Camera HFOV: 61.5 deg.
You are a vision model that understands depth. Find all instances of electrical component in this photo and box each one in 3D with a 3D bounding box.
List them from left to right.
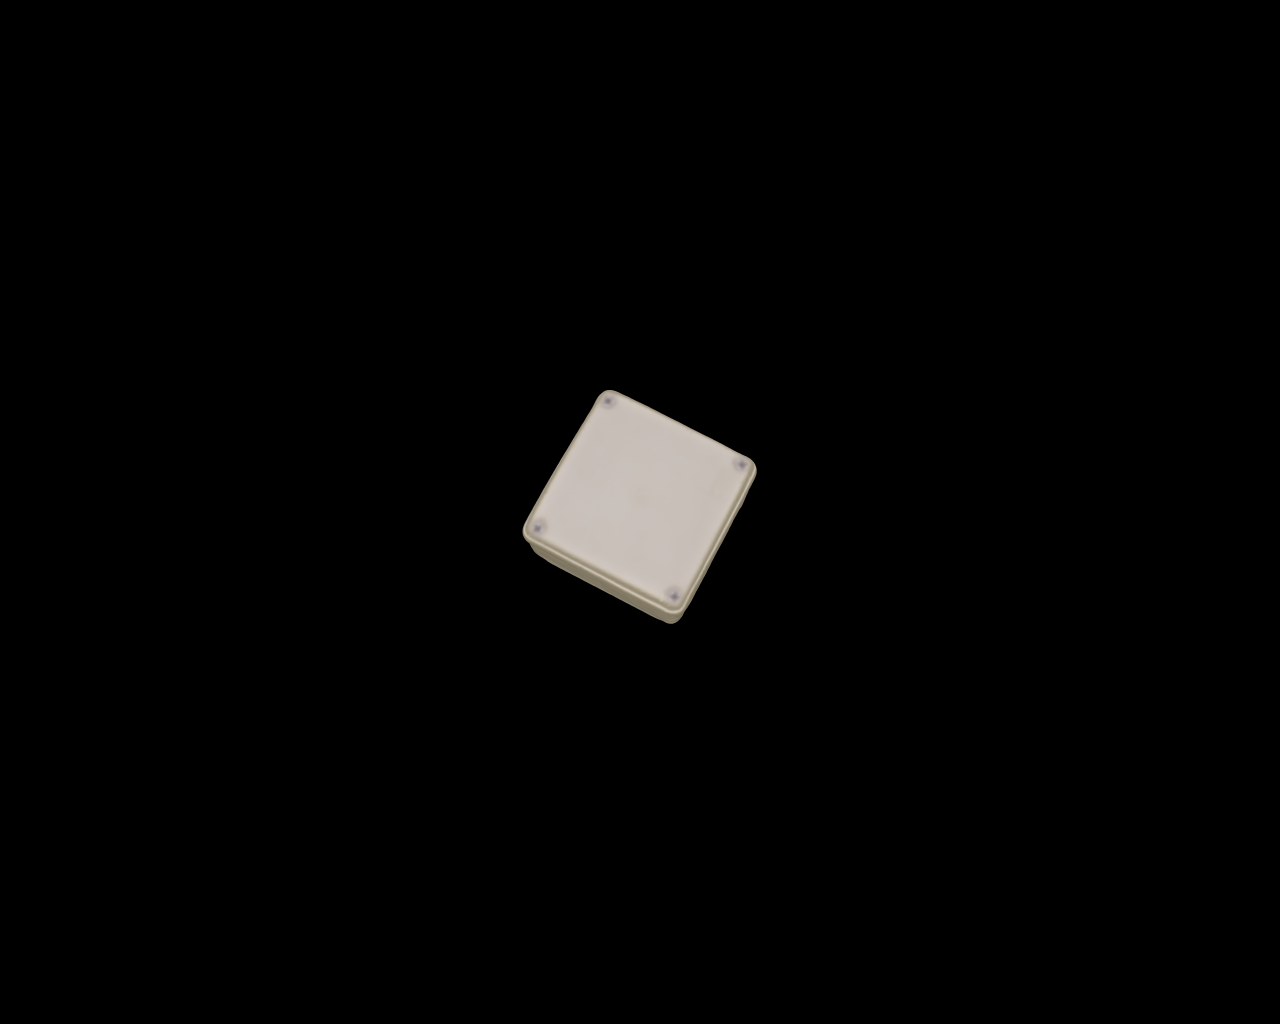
[{"bbox_3d":[0.001,-0.003,0.650,0.109,0.109,0.056,27,-14,7],"label":"electrical component"}]
